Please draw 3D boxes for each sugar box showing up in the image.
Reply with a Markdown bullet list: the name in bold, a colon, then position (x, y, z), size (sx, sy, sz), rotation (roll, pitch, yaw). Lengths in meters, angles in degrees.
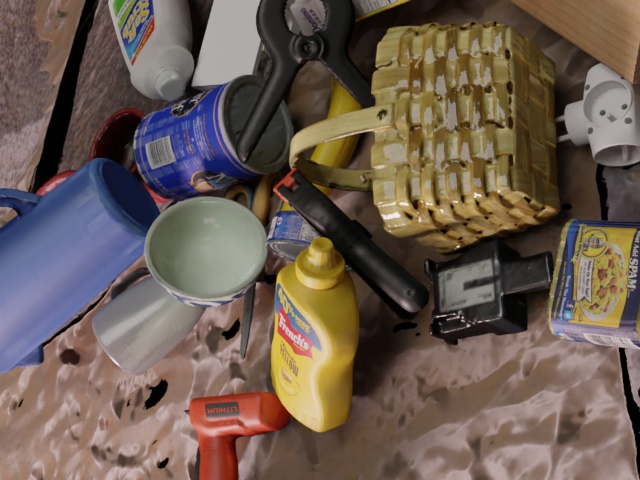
- **sugar box**: position (0.065, -0.255, 1.054), size (0.177, 0.048, 0.093), rotation (-17, 20, 35)

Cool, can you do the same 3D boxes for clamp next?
- **clamp**: position (-0.019, -0.175, 1.019), size (0.164, 0.036, 0.210), rotation (-14, 96, -1)
- **clamp**: position (0.030, 0.006, 0.908), size (0.039, 0.171, 0.120), rotation (-48, 3, -10)

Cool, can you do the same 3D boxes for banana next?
- **banana**: position (0.009, -0.099, 1.072), size (0.070, 0.037, 0.198), rotation (3, 73, 55)

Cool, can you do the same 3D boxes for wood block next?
- **wood block**: position (0.228, -0.227, 0.890), size (0.090, 0.090, 0.206), rotation (-24, 47, -21)

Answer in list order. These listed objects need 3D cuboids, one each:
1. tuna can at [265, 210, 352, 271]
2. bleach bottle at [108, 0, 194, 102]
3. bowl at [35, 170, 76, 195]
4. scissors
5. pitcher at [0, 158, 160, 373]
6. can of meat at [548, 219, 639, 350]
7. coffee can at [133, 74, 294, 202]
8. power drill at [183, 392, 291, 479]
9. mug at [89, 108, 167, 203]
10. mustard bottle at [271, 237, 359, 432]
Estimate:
- **tuna can**: position (-0.007, 0.001, 1.008), size (0.086, 0.086, 0.033), rotation (4, 73, 39)
- **bleach bottle**: position (-0.183, -0.238, 1.221), size (0.103, 0.068, 0.251), rotation (-47, 36, 18)
- **bowl**: position (-0.290, 0.002, 1.254), size (0.162, 0.055, 0.162), rotation (-15, 64, 33)
- **scissors**: position (-0.082, 0.019, 1.108), size (0.096, 0.016, 0.202), rotation (9, 78, 42)
- **pitcher**: position (-0.293, 0.016, 1.122), size (0.243, 0.149, 0.145), rotation (-37, 67, 16)
- **can of meat**: position (0.230, 0.034, 0.827), size (0.084, 0.057, 0.102), rotation (4, 74, 41)
- **coffee can**: position (-0.111, -0.104, 1.114), size (0.141, 0.102, 0.103), rotation (-14, 64, 41)
- **power drill**: position (-0.069, 0.237, 0.982), size (0.185, 0.057, 0.187), rotation (-9, 67, 36)
- **mug**: position (-0.202, -0.100, 1.207), size (0.093, 0.081, 0.117), rotation (-38, 53, 21)
- **mustard bottle**: position (-0.004, 0.073, 0.922), size (0.096, 0.058, 0.192), rotation (52, 150, 39)
